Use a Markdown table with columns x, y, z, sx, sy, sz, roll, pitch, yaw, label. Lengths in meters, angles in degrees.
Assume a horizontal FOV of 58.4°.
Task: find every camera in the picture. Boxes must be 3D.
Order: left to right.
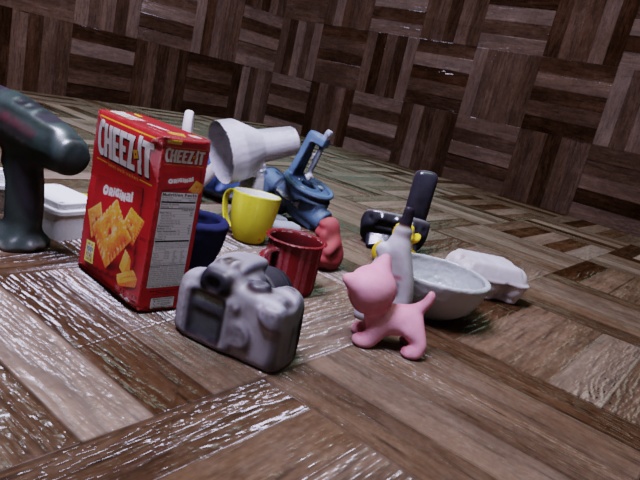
| x | y | z | sx | sy | sz | roll | pitch | yaw | label |
| --- | --- | --- | --- | --- | --- | --- | --- | --- | --- |
| -0.073 | 0.067 | 0.670 | 0.142 | 0.101 | 0.137 | 19 | 16 | 23 | camera |

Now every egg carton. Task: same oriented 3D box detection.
| x | y | z | sx | sy | sz | roll | pitch | yaw | label |
| --- | --- | --- | --- | --- | --- | --- | --- | --- | --- |
| 0.306 | 0.067 | 1.071 | 0.150 | 0.069 | 0.107 | 10 | 15 | -10 | egg carton |

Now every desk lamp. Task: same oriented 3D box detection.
| x | y | z | sx | sy | sz | roll | pitch | yaw | label |
| --- | --- | --- | --- | --- | --- | --- | --- | --- | --- |
| -0.127 | -0.127 | 1.132 | 0.204 | 0.213 | 0.117 | 2 | 18 | -36 | desk lamp |

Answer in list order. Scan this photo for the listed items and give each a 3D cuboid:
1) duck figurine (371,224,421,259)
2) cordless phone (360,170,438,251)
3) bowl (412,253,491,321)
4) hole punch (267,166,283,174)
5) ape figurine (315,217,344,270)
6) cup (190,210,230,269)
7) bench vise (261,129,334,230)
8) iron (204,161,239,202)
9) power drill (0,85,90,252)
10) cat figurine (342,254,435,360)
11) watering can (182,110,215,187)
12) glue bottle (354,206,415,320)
| x | y | z | sx | sy | sz | roll | pitch | yaw | label |
| --- | --- | --- | --- | --- | --- | --- | --- | --- | --- |
| 0.156 | 0.006 | 1.135 | 0.105 | 0.086 | 0.077 | 5 | 16 | -28 | duck figurine |
| 0.171 | -0.068 | 1.230 | 0.147 | 0.185 | 0.094 | 12 | 14 | -4 | cordless phone |
| 0.177 | 0.080 | 0.896 | 0.167 | 0.075 | 0.167 | 12 | 14 | -3 | bowl |
| -0.093 | -0.126 | 1.406 | 0.101 | 0.091 | 0.109 | 15 | 15 | 9 | hole punch |
| 0.009 | 0.004 | 1.002 | 0.076 | 0.092 | 0.077 | 10 | 15 | -10 | ape figurine |
| -0.184 | 0.006 | 0.816 | 0.092 | 0.095 | 0.117 | 7 | 16 | -22 | cup |
| -0.056 | -0.147 | 1.259 | 0.207 | 0.220 | 0.122 | 16 | 15 | 11 | bench vise |
| -0.200 | -0.176 | 1.398 | 0.118 | 0.141 | 0.259 | 19 | 15 | 21 | iron |
| -0.419 | -0.100 | 0.780 | 0.229 | 0.208 | 0.076 | 18 | 15 | 19 | power drill |
| 0.085 | 0.079 | 0.733 | 0.128 | 0.118 | 0.067 | 13 | 14 | -2 | cat figurine |
| -0.287 | -0.183 | 1.244 | 0.173 | 0.194 | 0.100 | 4 | 17 | -31 | watering can |
| 0.102 | 0.036 | 0.800 | 0.078 | 0.173 | 0.037 | 15 | 15 | 9 | glue bottle |
